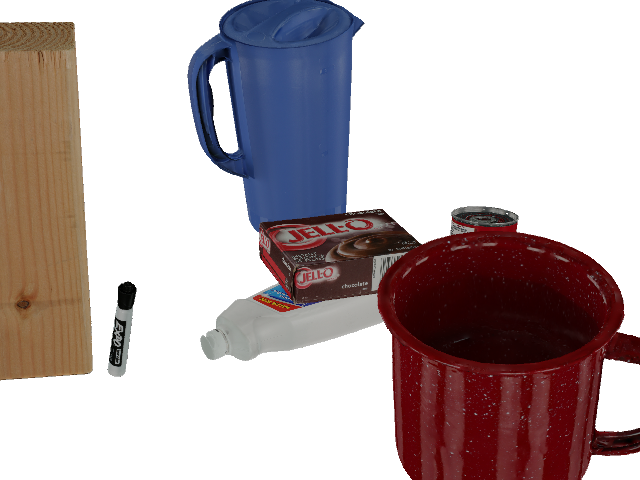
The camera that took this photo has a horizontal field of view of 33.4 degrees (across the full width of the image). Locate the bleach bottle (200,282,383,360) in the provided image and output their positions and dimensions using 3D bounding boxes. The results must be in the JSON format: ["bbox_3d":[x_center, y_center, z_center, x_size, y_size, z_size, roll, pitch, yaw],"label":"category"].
[{"bbox_3d":[-0.015,0.081,1.206,0.250,0.068,0.103,-21,36,-28],"label":"bleach bottle"}]

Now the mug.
[{"bbox_3d":[0.082,0.056,0.425,0.117,0.081,0.093,7,34,16],"label":"mug"}]

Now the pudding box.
[{"bbox_3d":[0.016,0.011,0.856,0.113,0.039,0.090,-5,25,-20],"label":"pudding box"}]

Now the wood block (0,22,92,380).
[{"bbox_3d":[-0.193,-0.025,0.664,0.090,0.206,0.090,-3,22,-12],"label":"wood block"}]

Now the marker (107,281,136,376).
[{"bbox_3d":[-0.206,0.092,1.107,0.020,0.121,0.020,10,35,-7],"label":"marker"}]

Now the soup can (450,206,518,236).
[{"bbox_3d":[0.165,0.022,1.100,0.068,0.102,0.068,2,16,-1],"label":"soup can"}]

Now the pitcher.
[{"bbox_3d":[-0.039,-0.119,1.104,0.149,0.243,0.144,8,35,15],"label":"pitcher"}]
